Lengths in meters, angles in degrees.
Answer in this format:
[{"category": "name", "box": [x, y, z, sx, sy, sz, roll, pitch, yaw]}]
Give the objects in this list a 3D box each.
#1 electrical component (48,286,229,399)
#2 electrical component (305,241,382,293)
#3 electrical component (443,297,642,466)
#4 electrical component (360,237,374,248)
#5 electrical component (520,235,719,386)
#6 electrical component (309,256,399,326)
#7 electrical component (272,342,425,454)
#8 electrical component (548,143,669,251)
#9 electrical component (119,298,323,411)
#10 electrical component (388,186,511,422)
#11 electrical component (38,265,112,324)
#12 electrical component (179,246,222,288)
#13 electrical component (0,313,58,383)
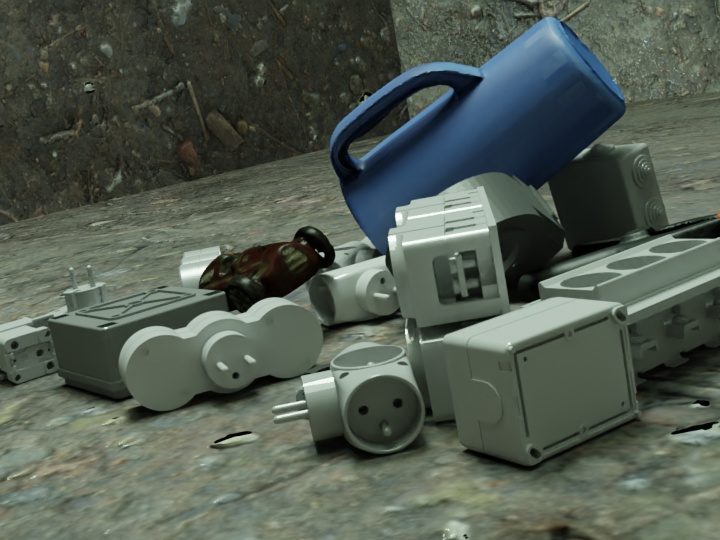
[{"category": "electrical component", "box": [-0.169, 0.052, 0.835, 0.109, 0.056, 0.109, -17, 12, -36]}, {"category": "electrical component", "box": [0.000, 0.000, 0.993, 0.079, 0.043, 0.077, -6, 11, 23]}, {"category": "electrical component", "box": [0.096, 0.052, 0.551, 0.096, 0.061, 0.061, -16, 11, -31]}, {"category": "electrical component", "box": [0.011, -0.019, 1.115, 0.061, 0.035, 0.035, -4, 11, 45]}, {"category": "electrical component", "box": [0.167, 0.023, 0.636, 0.121, 0.063, 0.079, -17, 12, -35]}, {"category": "electrical component", "box": [0.010, 0.018, 0.882, 0.077, 0.044, 0.079, -16, 12, -29]}, {"category": "electrical component", "box": [-0.010, 0.072, 0.595, 0.079, 0.044, 0.077, -11, 10, -5]}, {"category": "electrical component", "box": [0.227, -0.067, 0.983, 0.048, 0.099, 0.100, -31, 19, -33]}, {"category": "electrical component", "box": [-0.090, 0.059, 0.731, 0.138, 0.052, 0.074, -14, 11, -18]}, {"category": "electrical component", "box": [0.059, 0.015, 0.674, 0.060, 0.105, 0.186, -10, 10, 6]}, {"category": "electrical component", "box": [-0.242, 0.033, 0.958, 0.083, 0.075, 0.047, -6, 11, 21]}, {"category": "electrical component", "box": [-0.137, 0.007, 1.068, 0.074, 0.052, 0.138, -11, 10, -5]}, {"category": "electrical component", "box": [-0.288, 0.068, 0.909, 0.081, 0.042, 0.064, -19, 14, -37]}]
